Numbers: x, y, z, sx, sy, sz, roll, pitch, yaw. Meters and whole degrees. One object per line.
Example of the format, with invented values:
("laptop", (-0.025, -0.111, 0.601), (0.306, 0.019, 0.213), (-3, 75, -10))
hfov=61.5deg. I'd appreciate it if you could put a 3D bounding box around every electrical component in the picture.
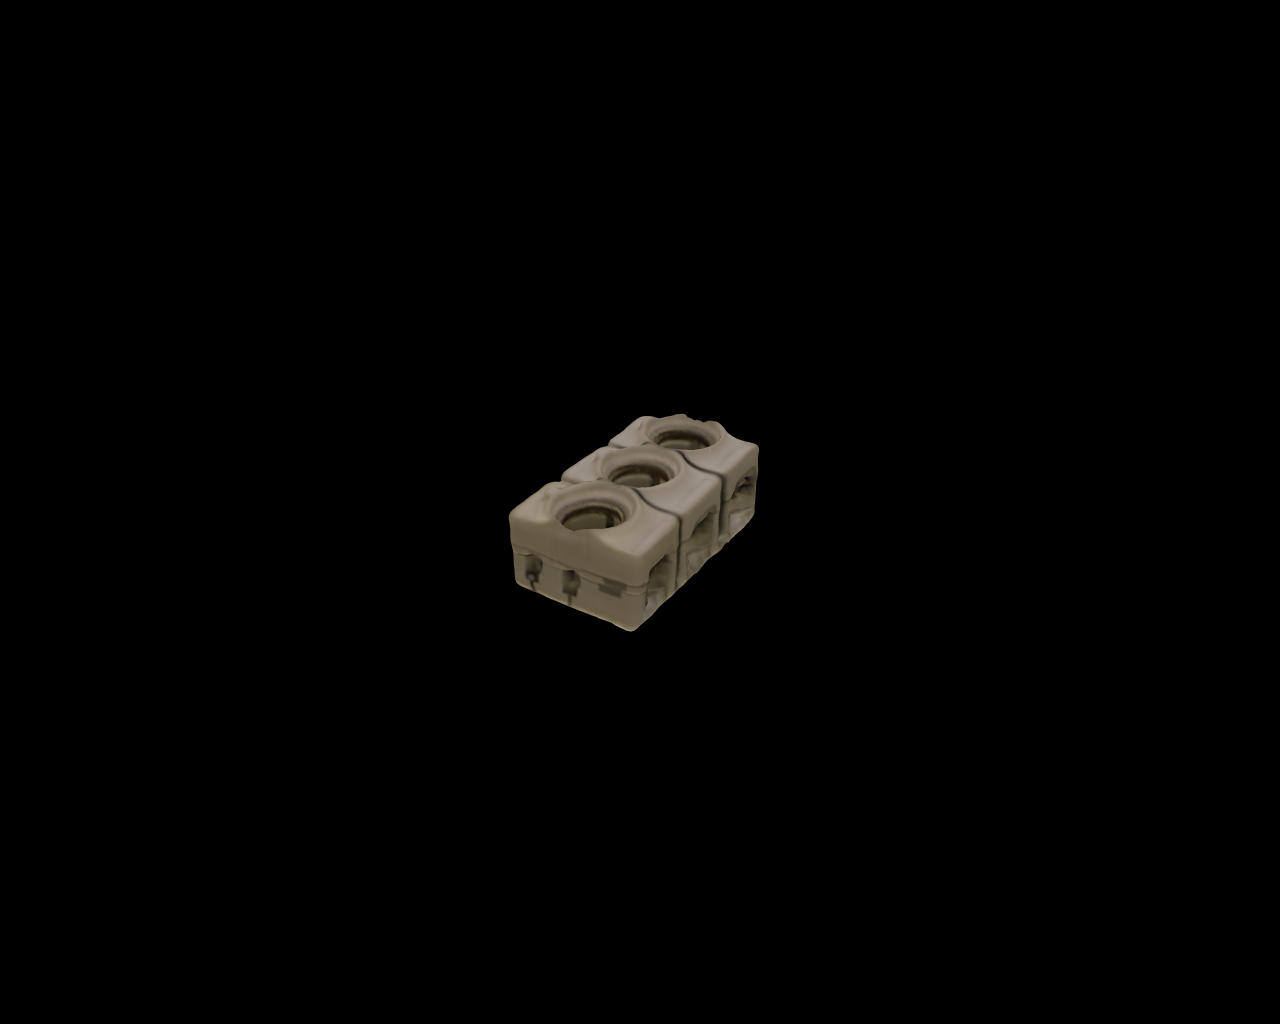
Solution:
("electrical component", (0.001, -0.003, 0.650), (0.089, 0.061, 0.150), (18, 36, 27))
